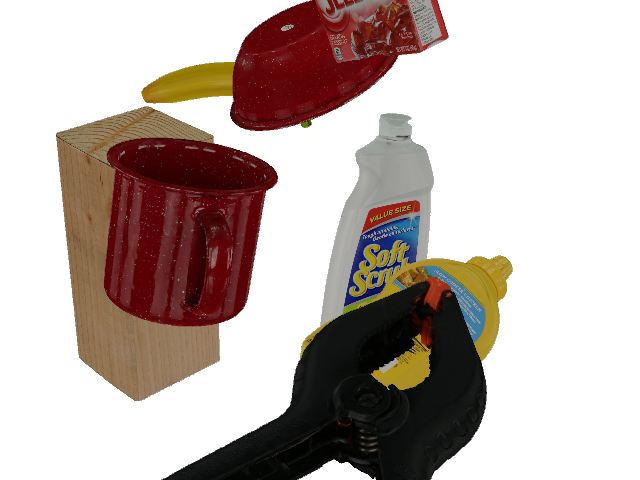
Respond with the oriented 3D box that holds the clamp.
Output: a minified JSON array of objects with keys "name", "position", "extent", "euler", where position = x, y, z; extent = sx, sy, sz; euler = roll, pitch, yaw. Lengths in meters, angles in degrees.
[{"name":"clamp","position":[0.025,0.081,0.417],"extent":[0.120,0.039,0.171],"euler":[29,50,21]}]

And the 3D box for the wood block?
[{"name":"wood block","position":[-0.144,0.011,0.858],"extent":[0.090,0.206,0.090],"euler":[-24,37,-38]}]

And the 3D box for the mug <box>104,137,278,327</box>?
[{"name":"mug","position":[-0.071,0.000,0.580],"extent":[0.093,0.081,0.117],"euler":[1,22,-25]}]

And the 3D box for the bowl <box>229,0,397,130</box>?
[{"name":"bowl","position":[-0.016,-0.161,0.918],"extent":[0.162,0.055,0.162],"euler":[-21,30,12]}]

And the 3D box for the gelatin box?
[{"name":"gelatin box","position":[0.032,-0.154,0.677],"extent":[0.030,0.073,0.089],"euler":[-32,22,-30]}]

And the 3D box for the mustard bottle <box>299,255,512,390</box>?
[{"name":"mustard bottle","position":[0.082,0.067,0.835],"extent":[0.191,0.096,0.058],"euler":[-35,-27,-27]}]

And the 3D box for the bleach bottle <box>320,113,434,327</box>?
[{"name":"bleach bottle","position":[0.052,0.003,1.028],"extent":[0.102,0.251,0.068],"euler":[2,18,-7]}]

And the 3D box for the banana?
[{"name":"banana","position":[-0.094,-0.165,1.147],"extent":[0.198,0.037,0.069],"euler":[9,44,18]}]
